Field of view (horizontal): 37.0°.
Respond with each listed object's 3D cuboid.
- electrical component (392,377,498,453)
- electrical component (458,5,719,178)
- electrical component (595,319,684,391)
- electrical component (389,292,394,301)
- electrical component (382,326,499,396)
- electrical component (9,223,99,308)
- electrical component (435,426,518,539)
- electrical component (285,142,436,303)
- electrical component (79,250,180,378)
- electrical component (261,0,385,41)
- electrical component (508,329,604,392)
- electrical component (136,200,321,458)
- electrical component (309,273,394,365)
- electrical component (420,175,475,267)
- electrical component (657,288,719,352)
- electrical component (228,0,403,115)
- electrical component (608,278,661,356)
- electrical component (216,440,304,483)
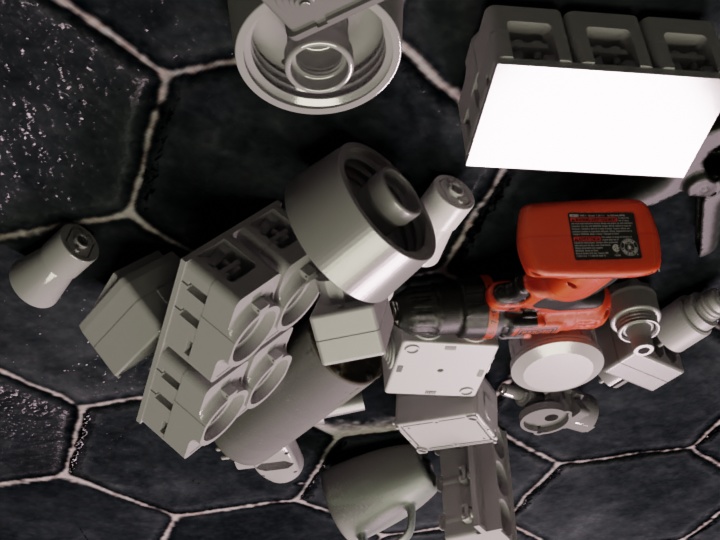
[{"bbox_3d":[0.075,0.129,1.009,0.096,0.061,0.061,-12,143,22],"label":"electrical component"},{"bbox_3d":[0.146,-0.115,0.691,0.150,0.061,0.089,2,142,-8],"label":"electrical component"},{"bbox_3d":[0.236,0.081,0.967,0.066,0.047,0.077,22,136,-30],"label":"electrical component"},{"bbox_3d":[0.000,0.000,0.840,0.055,0.047,0.055,-3,143,-2],"label":"electrical component"},{"bbox_3d":[0.068,0.068,0.934,0.100,0.048,0.099,3,142,-10],"label":"electrical component"},{"bbox_3d":[-0.230,-0.006,0.818,0.065,0.044,0.044,-36,132,28],"label":"electrical component"},{"bbox_3d":[0.114,0.213,1.067,0.063,0.121,0.078,-18,140,22],"label":"electrical component"},{"bbox_3d":[0.007,-0.038,0.746,0.060,0.108,0.108,-36,132,27],"label":"electrical component"},{"bbox_3d":[-0.174,0.035,0.847,0.061,0.062,0.096,52,130,3],"label":"electrical component"},{"bbox_3d":[-0.015,-0.182,0.561,0.100,0.099,0.048,-20,153,20],"label":"electrical component"},{"bbox_3d":[0.170,0.068,0.941,0.080,0.051,0.080,-2,142,-2],"label":"electrical component"},{"bbox_3d":[-0.097,0.051,0.821,0.060,0.105,0.186,38,133,15],"label":"electrical component"},{"bbox_3d":[-0.010,0.019,0.779,0.047,0.065,0.076,-12,106,11],"label":"electrical component"},{"bbox_3d":[0.056,-0.039,0.801,0.044,0.044,0.065,15,134,-23],"label":"electrical component"},{"bbox_3d":[0.287,0.039,0.922,0.040,0.040,0.078,21,136,-29],"label":"electrical component"},{"bbox_3d":[-0.025,-0.140,0.643,0.108,0.060,0.108,-3,143,-2],"label":"electrical component"},{"bbox_3d":[0.232,0.042,0.903,0.043,0.062,0.043,-3,143,-2],"label":"electrical component"},{"bbox_3d":[-0.102,0.177,1.064,0.079,0.043,0.077,-8,142,6],"label":"electrical component"}]
